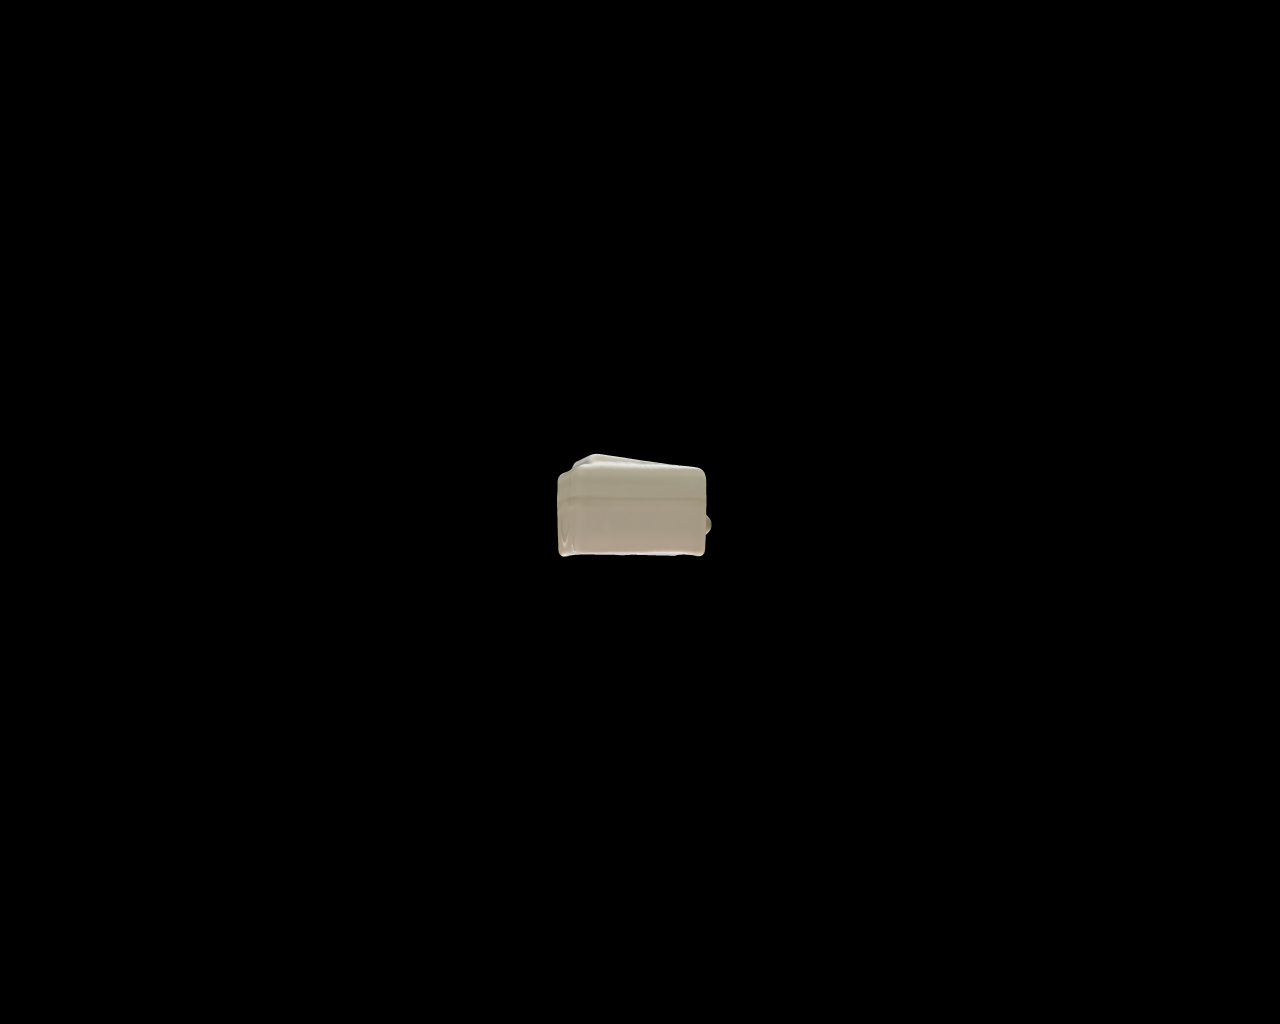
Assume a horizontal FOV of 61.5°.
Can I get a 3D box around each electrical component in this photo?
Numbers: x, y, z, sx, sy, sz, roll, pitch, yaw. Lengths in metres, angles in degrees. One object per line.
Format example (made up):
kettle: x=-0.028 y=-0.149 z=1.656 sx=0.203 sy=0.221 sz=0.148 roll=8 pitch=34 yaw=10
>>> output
electrical component: x=0.001 y=-0.003 z=0.650 sx=0.096 sy=0.061 sz=0.061 roll=1 pitch=-4 yaw=-15
